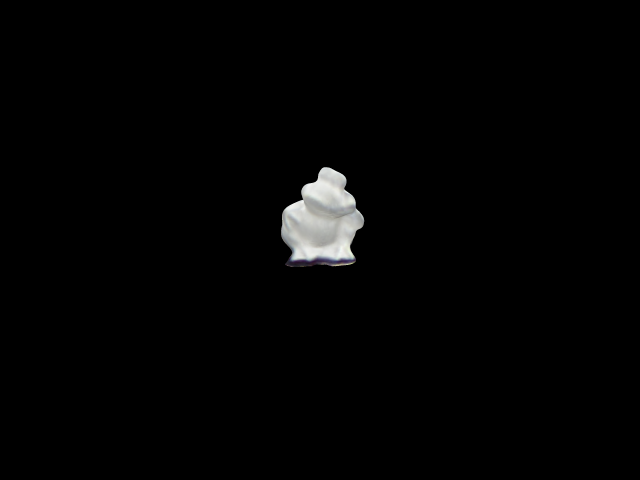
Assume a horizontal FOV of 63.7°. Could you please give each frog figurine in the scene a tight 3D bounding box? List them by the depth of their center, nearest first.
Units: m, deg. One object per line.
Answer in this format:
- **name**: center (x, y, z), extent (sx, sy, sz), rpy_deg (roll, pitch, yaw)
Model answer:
- **frog figurine**: center (0.003, -0.043, 0.850), extent (0.137, 0.158, 0.124), rpy_deg (5, 14, 19)
